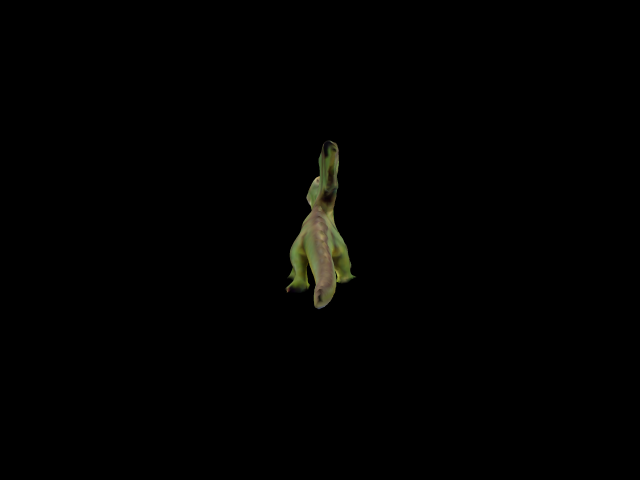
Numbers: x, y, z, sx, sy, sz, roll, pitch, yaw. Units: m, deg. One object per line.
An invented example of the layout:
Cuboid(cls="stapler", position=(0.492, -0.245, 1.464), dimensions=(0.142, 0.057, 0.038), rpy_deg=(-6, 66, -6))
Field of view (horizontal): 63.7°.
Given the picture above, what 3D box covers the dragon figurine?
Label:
Cuboid(cls="dragon figurine", position=(0.003, -0.043, 0.850), dimensions=(0.122, 0.242, 0.411), rpy_deg=(0, 4, -3))
